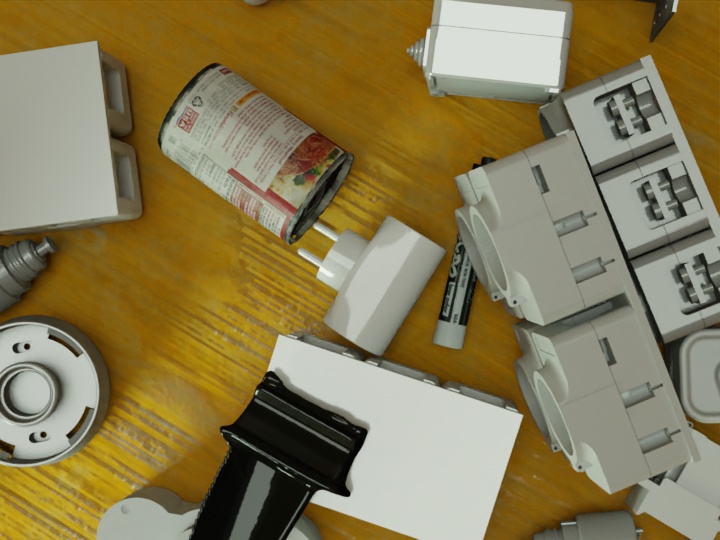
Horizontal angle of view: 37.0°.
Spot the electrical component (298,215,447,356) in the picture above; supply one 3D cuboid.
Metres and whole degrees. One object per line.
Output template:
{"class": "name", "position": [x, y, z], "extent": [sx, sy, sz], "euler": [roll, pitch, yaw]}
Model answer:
{"class": "electrical component", "position": [0.000, 0.000, 0.665], "extent": [0.079, 0.044, 0.077], "euler": [32, 93, 5]}

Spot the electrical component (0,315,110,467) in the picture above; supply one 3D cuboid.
{"class": "electrical component", "position": [-0.211, 0.078, 0.688], "extent": [0.099, 0.064, 0.099], "euler": [0, 87, -8]}

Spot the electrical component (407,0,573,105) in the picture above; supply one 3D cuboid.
{"class": "electrical component", "position": [0.077, -0.137, 0.650], "extent": [0.096, 0.062, 0.061], "euler": [7, 90, 6]}

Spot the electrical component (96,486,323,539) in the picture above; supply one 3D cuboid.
{"class": "electrical component", "position": [-0.094, 0.172, 0.658], "extent": [0.138, 0.074, 0.052], "euler": [9, 90, 6]}

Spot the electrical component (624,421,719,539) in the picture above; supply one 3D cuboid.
{"class": "electrical component", "position": [0.198, 0.128, 0.647], "extent": [0.081, 0.042, 0.063], "euler": [31, 91, 4]}

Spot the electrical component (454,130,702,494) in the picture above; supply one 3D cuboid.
{"class": "electrical component", "position": [0.114, 0.023, 0.612], "extent": [0.060, 0.105, 0.186], "euler": [-22, 93, -3]}

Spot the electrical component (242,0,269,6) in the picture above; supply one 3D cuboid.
{"class": "electrical component", "position": [-0.047, -0.212, 0.667], "extent": [0.095, 0.054, 0.059], "euler": [-37, 86, 4]}

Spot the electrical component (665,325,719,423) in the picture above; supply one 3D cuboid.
{"class": "electrical component", "position": [0.232, 0.059, 0.635], "extent": [0.095, 0.059, 0.053], "euler": [-2, 89, 5]}

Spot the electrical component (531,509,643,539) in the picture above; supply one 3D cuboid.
{"class": "electrical component", "position": [0.134, 0.168, 0.653], "extent": [0.078, 0.040, 0.040], "euler": [-6, 89, 6]}

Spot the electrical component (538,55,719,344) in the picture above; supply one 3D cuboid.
{"class": "electrical component", "position": [0.162, -0.036, 0.627], "extent": [0.062, 0.089, 0.150], "euler": [-22, 87, 5]}

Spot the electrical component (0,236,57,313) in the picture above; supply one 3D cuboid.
{"class": "electrical component", "position": [-0.230, 0.004, 0.690], "extent": [0.078, 0.040, 0.040], "euler": [-32, 87, 4]}

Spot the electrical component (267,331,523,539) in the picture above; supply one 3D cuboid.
{"class": "electrical component", "position": [0.013, 0.102, 0.654], "extent": [0.150, 0.062, 0.089], "euler": [18, 91, 5]}

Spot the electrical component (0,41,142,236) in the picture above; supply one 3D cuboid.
{"class": "electrical component", "position": [-0.240, -0.073, 0.681], "extent": [0.186, 0.060, 0.105], "euler": [-7, 89, 5]}
